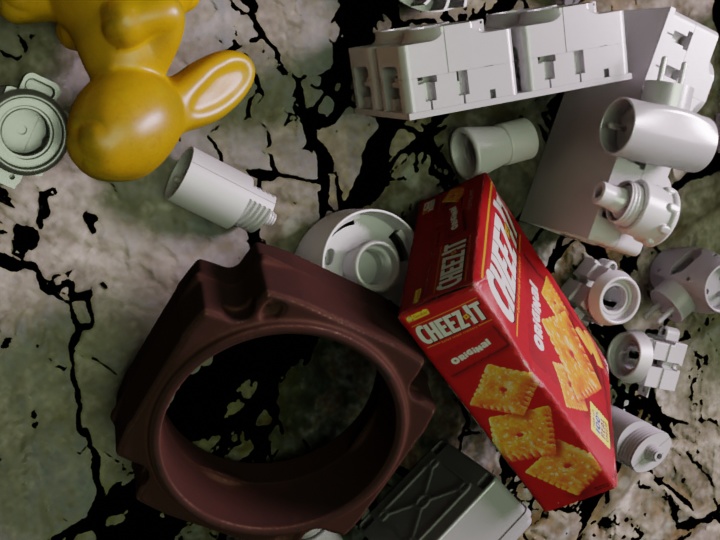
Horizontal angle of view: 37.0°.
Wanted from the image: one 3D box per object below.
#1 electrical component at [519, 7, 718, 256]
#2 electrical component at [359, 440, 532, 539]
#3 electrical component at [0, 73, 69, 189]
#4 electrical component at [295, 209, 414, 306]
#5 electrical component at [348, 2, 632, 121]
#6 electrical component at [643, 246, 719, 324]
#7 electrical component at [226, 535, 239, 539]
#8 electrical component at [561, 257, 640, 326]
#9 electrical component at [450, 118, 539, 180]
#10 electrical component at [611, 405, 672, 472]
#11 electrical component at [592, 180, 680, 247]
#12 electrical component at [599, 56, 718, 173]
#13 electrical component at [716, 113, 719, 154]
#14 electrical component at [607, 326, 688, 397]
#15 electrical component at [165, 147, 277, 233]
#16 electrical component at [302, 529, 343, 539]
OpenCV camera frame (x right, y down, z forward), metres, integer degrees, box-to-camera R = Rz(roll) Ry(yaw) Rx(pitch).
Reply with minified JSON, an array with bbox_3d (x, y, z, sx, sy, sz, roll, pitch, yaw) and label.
[{"bbox_3d":[0.212,-0.113,0.879,0.060,0.105,0.186,18,93,-24],"label":"electrical component"},{"bbox_3d":[0.068,0.207,0.882,0.109,0.109,0.056,-45,110,-9],"label":"electrical component"},{"bbox_3d":[-0.229,-0.094,0.731,0.058,0.057,0.078,24,91,-24],"label":"electrical component"},{"bbox_3d":[0.000,0.000,0.851,0.099,0.064,0.099,2,86,-26],"label":"electrical component"},{"bbox_3d":[0.097,-0.162,0.823,0.186,0.105,0.060,-13,105,-19],"label":"electrical component"},{"bbox_3d":[0.284,0.020,0.949,0.079,0.077,0.043,-40,112,-10],"label":"electrical component"},{"bbox_3d":[-0.087,0.219,0.857,0.048,0.048,0.062,-21,100,-17],"label":"electrical component"},{"bbox_3d":[0.209,0.021,0.931,0.048,0.055,0.066,43,83,-23],"label":"electrical component"},{"bbox_3d":[0.112,-0.101,0.877,0.065,0.044,0.044,-17,106,-23],"label":"electrical component"},{"bbox_3d":[0.241,0.152,0.956,0.043,0.081,0.043,-4,102,-21],"label":"electrical component"},{"bbox_3d":[0.204,-0.048,0.806,0.062,0.048,0.048,20,92,-17],"label":"electrical component"},{"bbox_3d":[0.226,-0.118,0.800,0.077,0.043,0.079,9,96,-23],"label":"electrical component"},{"bbox_3d":[0.350,-0.114,0.968,0.066,0.048,0.055,-4,96,-19],"label":"electrical component"},{"bbox_3d":[0.257,0.080,0.968,0.055,0.048,0.066,12,96,-31],"label":"electrical component"},{"bbox_3d":[-0.099,-0.054,0.799,0.081,0.043,0.043,26,90,-24],"label":"electrical component"},{"bbox_3d":[-0.039,0.213,0.880,0.035,0.035,0.061,-32,108,-13],"label":"electrical component"}]
